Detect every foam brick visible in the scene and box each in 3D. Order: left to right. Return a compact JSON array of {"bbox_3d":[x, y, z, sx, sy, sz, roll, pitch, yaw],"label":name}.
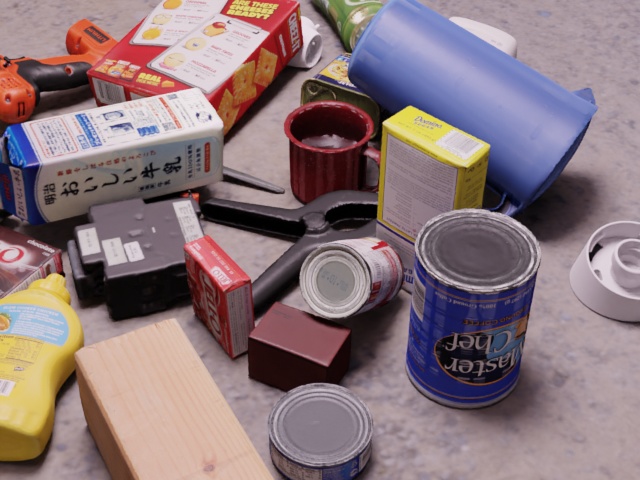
[{"bbox_3d":[-0.017,0.098,0.929,0.078,0.051,0.052,19,43,19],"label":"foam brick"}]

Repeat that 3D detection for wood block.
[{"bbox_3d":[-0.110,0.167,0.819,0.090,0.090,0.206,-18,44,-22],"label":"wood block"}]

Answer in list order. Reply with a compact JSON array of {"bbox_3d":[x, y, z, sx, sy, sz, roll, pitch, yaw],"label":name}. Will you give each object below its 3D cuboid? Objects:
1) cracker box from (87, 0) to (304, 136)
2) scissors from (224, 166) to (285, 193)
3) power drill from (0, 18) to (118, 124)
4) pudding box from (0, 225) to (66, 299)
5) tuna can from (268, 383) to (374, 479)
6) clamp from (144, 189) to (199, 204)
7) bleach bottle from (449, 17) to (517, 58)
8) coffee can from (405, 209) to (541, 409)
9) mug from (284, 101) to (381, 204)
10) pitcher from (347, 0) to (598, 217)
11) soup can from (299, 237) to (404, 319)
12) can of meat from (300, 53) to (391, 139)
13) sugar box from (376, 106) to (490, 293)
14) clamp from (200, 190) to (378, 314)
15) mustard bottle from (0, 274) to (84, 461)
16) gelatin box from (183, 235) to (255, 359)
[{"bbox_3d":[-0.141,-0.212,1.253,0.164,0.072,0.213,18,50,23],"label":"cracker box"},{"bbox_3d":[-0.144,-0.083,1.146,0.202,0.016,0.096,26,23,26],"label":"scissors"},{"bbox_3d":[-0.339,-0.210,1.258,0.187,0.057,0.185,-24,50,-36],"label":"power drill"},{"bbox_3d":[-0.315,0.029,1.016,0.114,0.039,0.089,22,45,23],"label":"pudding box"},{"bbox_3d":[0.000,0.160,0.871,0.086,0.034,0.086,0,41,0],"label":"tuna can"},{"bbox_3d":[-0.210,-0.048,1.106,0.172,0.039,0.120,17,44,24],"label":"clamp"},{"bbox_3d":[0.138,-0.164,1.228,0.103,0.068,0.250,22,47,19],"label":"bleach bottle"},{"bbox_3d":[0.127,0.059,0.907,0.103,0.140,0.103,0,41,0],"label":"coffee can"},{"bbox_3d":[0.019,-0.084,1.117,0.117,0.081,0.093,20,44,21],"label":"mug"},{"bbox_3d":[0.145,-0.137,1.096,0.243,0.145,0.149,35,35,9],"label":"pitcher"},{"bbox_3d":[0.030,0.033,0.958,0.069,0.068,0.102,18,9,19],"label":"soup can"},{"bbox_3d":[0.041,-0.170,1.238,0.102,0.057,0.083,21,43,21],"label":"can of meat"},{"bbox_3d":[0.099,-0.026,0.979,0.093,0.176,0.048,33,52,31],"label":"sugar box"},{"bbox_3d":[-0.007,0.001,1.053,0.210,0.036,0.164,-9,43,-5],"label":"clamp"},{"bbox_3d":[-0.257,0.098,0.921,0.096,0.058,0.191,6,41,5],"label":"mustard bottle"},{"bbox_3d":[-0.089,0.051,0.954,0.030,0.089,0.073,-26,47,-23],"label":"gelatin box"}]
